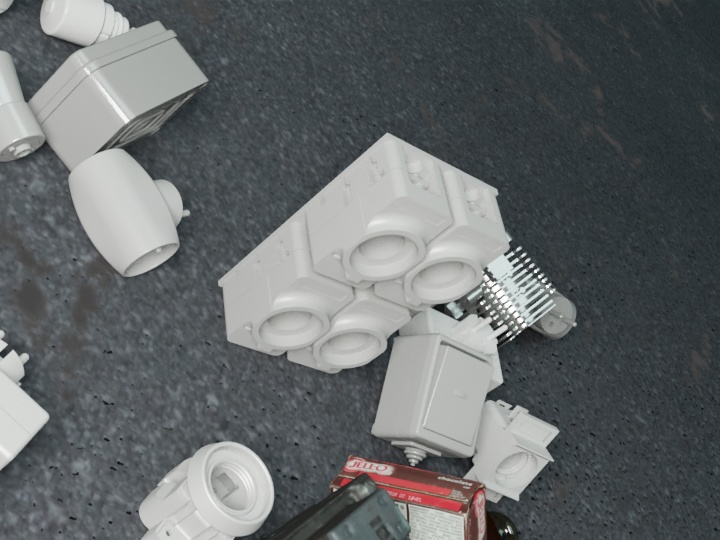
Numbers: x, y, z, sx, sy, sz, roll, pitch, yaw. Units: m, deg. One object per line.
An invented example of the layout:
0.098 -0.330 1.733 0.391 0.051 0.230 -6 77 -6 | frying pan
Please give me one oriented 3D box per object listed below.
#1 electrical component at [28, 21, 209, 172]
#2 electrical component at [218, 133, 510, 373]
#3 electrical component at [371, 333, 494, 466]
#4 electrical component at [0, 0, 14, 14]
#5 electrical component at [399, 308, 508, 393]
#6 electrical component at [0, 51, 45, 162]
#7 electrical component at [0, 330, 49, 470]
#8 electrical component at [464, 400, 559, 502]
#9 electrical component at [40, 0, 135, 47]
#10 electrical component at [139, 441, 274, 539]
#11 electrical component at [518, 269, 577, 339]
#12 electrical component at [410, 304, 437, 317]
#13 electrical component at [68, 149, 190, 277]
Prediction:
-0.172 -0.124 0.764 0.057 0.078 0.113 52 34 -5 | electrical component
0.000 0.000 0.752 0.105 0.186 0.060 22 44 -37 | electrical component
0.057 0.102 0.816 0.062 0.061 0.096 26 69 -33 | electrical component
-0.265 -0.214 0.757 0.058 0.057 0.078 18 46 -40 | electrical component
0.089 0.062 0.898 0.083 0.076 0.047 26 42 -33 | electrical component
-0.235 -0.105 0.705 0.044 0.044 0.065 -21 81 -55 | electrical component
-0.207 0.060 0.579 0.083 0.047 0.075 46 34 -9 | electrical component
0.114 0.142 0.862 0.042 0.081 0.063 29 18 -31 | electrical component
-0.205 -0.189 0.818 0.078 0.040 0.040 11 51 -44 | electrical component
-0.088 0.137 0.638 0.058 0.057 0.078 48 34 -5 | electrical component
0.177 0.038 1.032 0.077 0.043 0.079 29 0 -30 | electrical component
0.050 -0.028 0.937 0.052 0.074 0.138 25 42 -34 | electrical component
-0.150 -0.042 0.743 0.079 0.043 0.077 -18 74 -54 | electrical component
